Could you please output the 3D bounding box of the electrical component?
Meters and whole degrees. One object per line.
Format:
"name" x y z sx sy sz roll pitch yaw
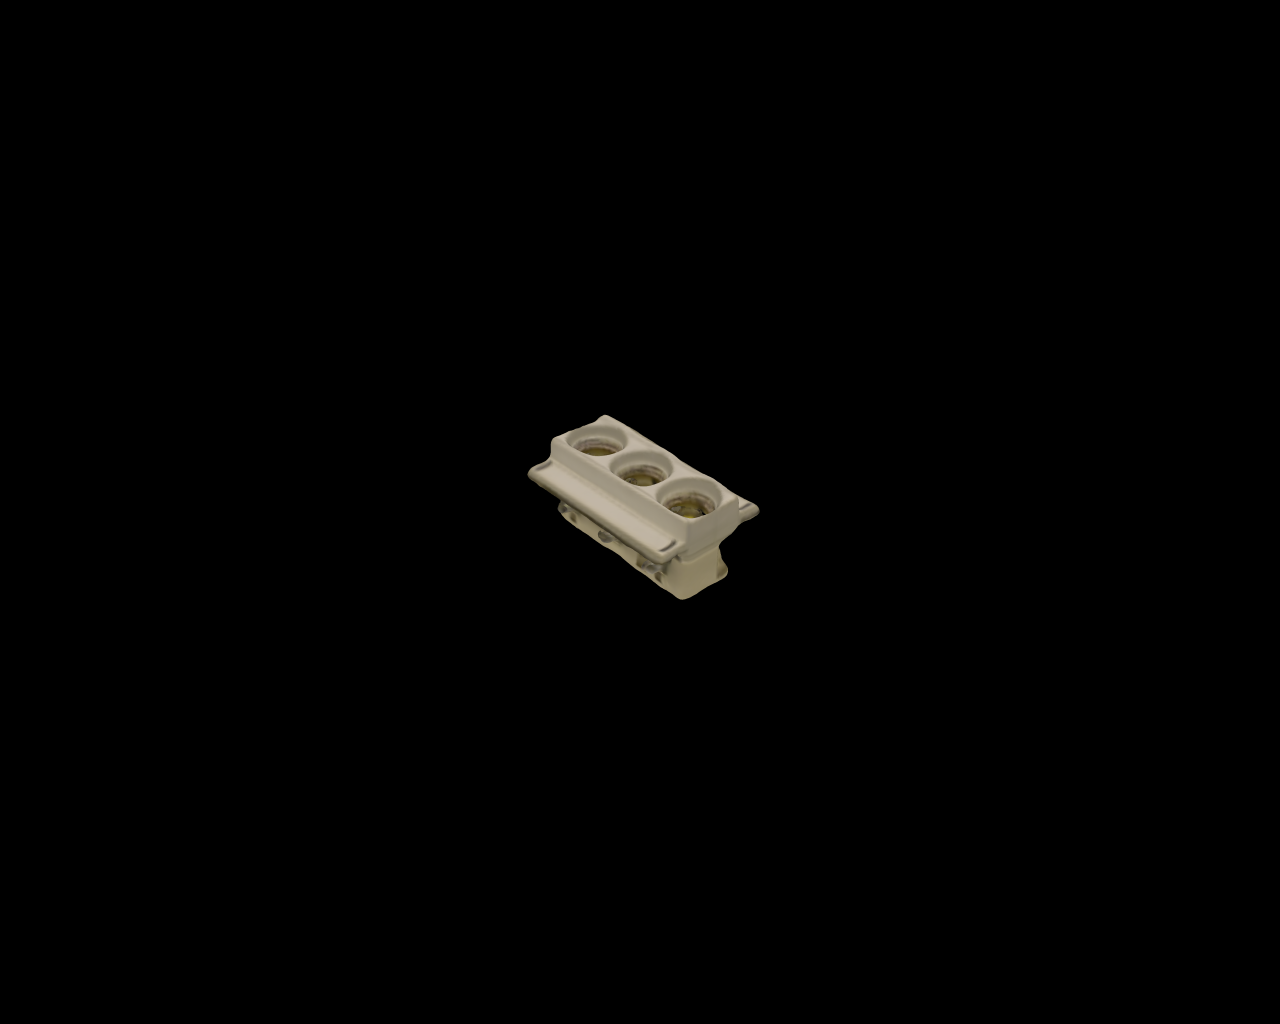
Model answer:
"electrical component" 0.001 -0.003 0.650 0.079 0.063 0.121 -27 44 -33
